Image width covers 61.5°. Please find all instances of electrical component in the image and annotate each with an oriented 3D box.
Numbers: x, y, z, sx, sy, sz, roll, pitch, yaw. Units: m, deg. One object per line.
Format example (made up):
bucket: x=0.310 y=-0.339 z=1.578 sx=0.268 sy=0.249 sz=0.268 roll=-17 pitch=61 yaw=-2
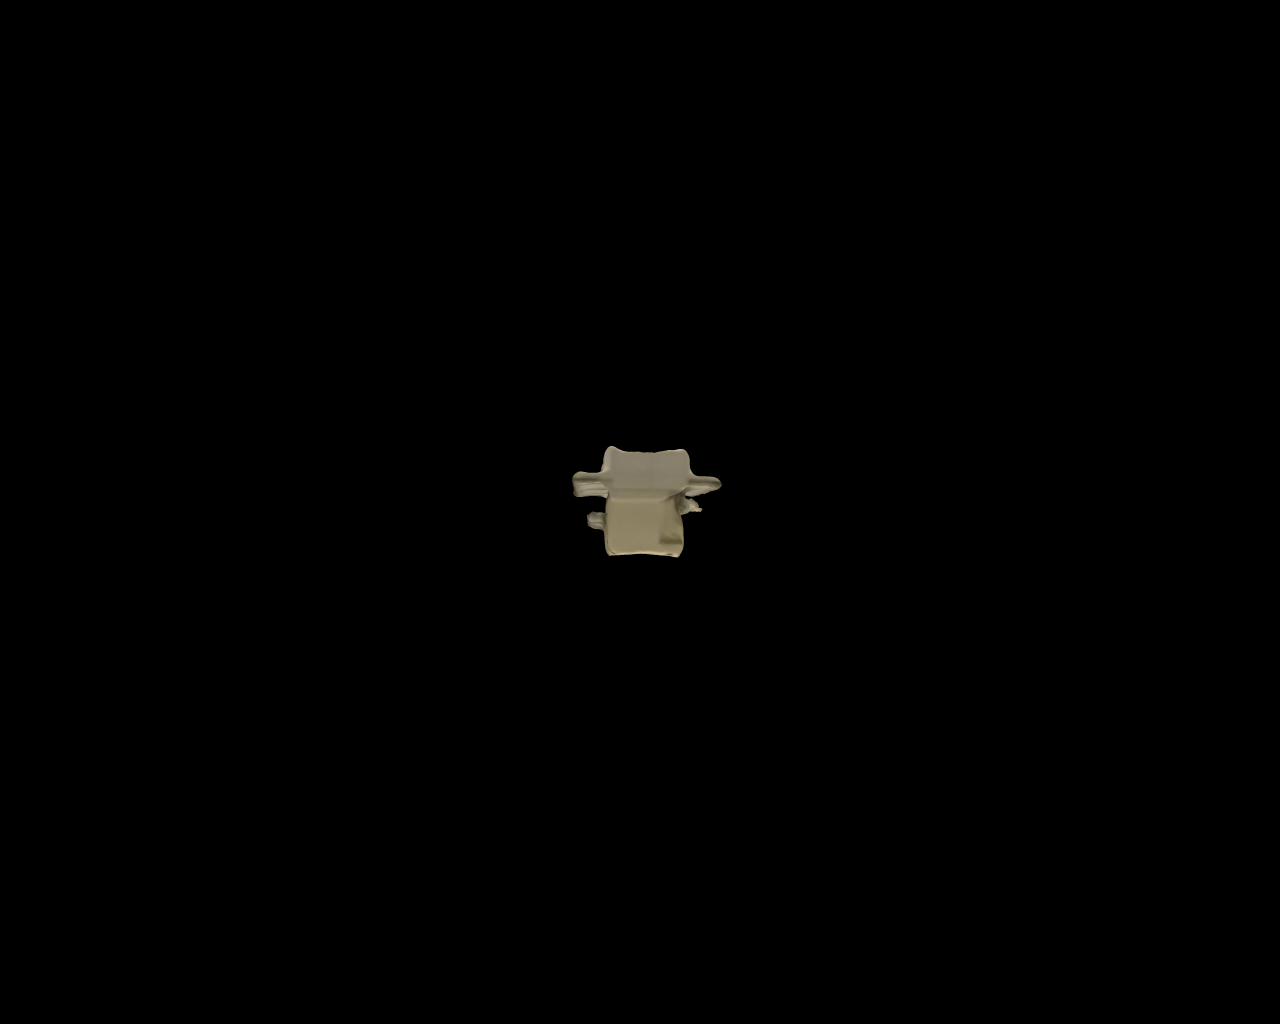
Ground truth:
electrical component: x=0.001 y=-0.003 z=0.650 sx=0.079 sy=0.063 sz=0.121 roll=0 pitch=-2 yaw=-4
